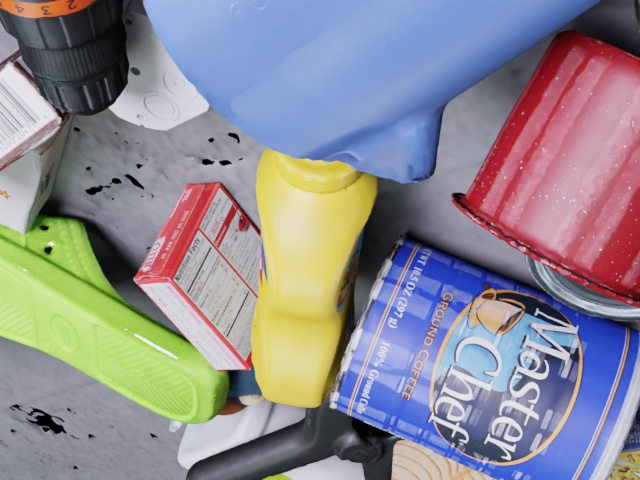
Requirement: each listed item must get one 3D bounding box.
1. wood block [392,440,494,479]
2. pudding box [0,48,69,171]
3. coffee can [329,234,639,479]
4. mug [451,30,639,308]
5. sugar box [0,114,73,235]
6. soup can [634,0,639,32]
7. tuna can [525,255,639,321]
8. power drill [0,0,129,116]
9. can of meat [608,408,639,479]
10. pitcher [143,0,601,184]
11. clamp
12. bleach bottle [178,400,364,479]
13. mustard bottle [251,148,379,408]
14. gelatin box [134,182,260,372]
[{"bbox_3d":[0.131,0.203,0.694,0.091,0.090,0.205,-14,143,27],"label":"wood block"},{"bbox_3d":[-0.165,-0.057,0.524,0.114,0.090,0.039,-30,111,18],"label":"pudding box"},{"bbox_3d":[0.089,0.070,0.566,0.140,0.102,0.103,22,145,8],"label":"coffee can"},{"bbox_3d":[0.121,-0.024,0.418,0.117,0.081,0.093,33,-166,26],"label":"mug"},{"bbox_3d":[-0.236,-0.076,0.615,0.176,0.048,0.093,28,144,-5],"label":"sugar box"},{"bbox_3d":[0.162,-0.094,0.348,0.068,0.068,0.102,32,145,-12],"label":"soup can"},{"bbox_3d":[0.143,0.001,0.513,0.086,0.033,0.086,15,144,11],"label":"tuna can"},{"bbox_3d":[-0.152,-0.148,0.413,0.188,0.057,0.184,33,151,21],"label":"power drill"},{"bbox_3d":[0.195,0.128,0.632,0.084,0.057,0.102,-19,128,42],"label":"can of meat"},{"bbox_3d":[0.054,-0.136,0.316,0.149,0.145,0.243,29,143,-30],"label":"pitcher"},{"bbox_3d":[0.031,0.132,0.699,0.164,0.036,0.210,25,126,-24],"label":"clamp"},{"bbox_3d":[0.020,0.194,0.814,0.250,0.068,0.103,35,140,-21],"label":"bleach bottle"},{"bbox_3d":[-0.004,0.001,0.539,0.058,0.096,0.192,10,144,2],"label":"mustard bottle"},{"bbox_3d":[-0.060,0.022,0.620,0.030,0.073,0.089,-6,136,36],"label":"gelatin box"}]
